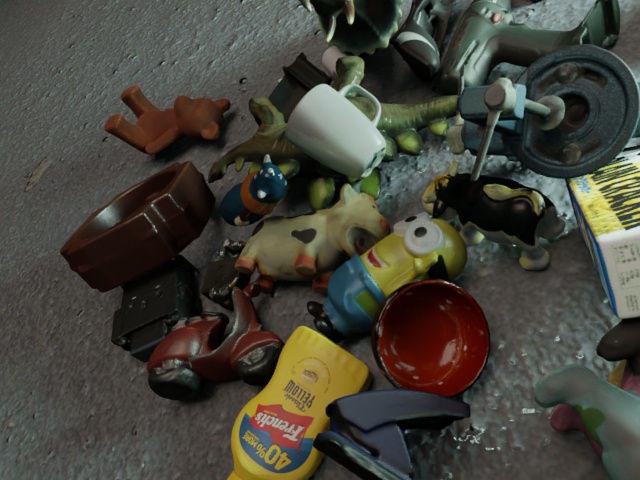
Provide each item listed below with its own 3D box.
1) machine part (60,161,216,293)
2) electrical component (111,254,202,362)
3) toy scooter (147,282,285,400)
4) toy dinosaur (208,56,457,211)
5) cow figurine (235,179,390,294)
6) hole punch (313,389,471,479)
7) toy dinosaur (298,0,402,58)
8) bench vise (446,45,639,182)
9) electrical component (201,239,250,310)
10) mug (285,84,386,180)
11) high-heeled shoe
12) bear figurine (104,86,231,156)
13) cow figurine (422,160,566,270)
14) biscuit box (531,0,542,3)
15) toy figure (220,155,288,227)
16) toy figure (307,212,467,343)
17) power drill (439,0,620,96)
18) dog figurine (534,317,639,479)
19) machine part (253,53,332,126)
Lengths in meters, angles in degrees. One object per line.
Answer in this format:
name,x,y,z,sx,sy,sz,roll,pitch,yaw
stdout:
machine part,-0.265,-0.022,0.808,0.201,0.087,0.201,-27,24,14
electrical component,-0.225,0.100,0.747,0.115,0.058,0.134,-28,45,14
toy scooter,-0.124,0.118,0.657,0.184,0.075,0.135,-14,49,20
toy dinosaur,0.038,-0.144,0.745,0.472,0.105,0.198,-17,57,20
cow figurine,-0.001,-0.002,0.668,0.195,0.085,0.127,-6,55,35
hole punch,0.059,0.165,0.457,0.116,0.142,0.092,26,71,10
toy dinosaur,0.052,-0.348,0.825,0.131,0.405,0.192,-17,89,11
bench vise,0.196,-0.120,0.516,0.224,0.240,0.128,15,104,40
electrical component,-0.127,0.044,0.735,0.078,0.045,0.102,-3,55,29
mug,0.032,-0.129,0.643,0.107,0.080,0.109,41,72,13
high-heeled shoe,0.175,-0.319,0.785,0.145,0.086,0.249,-41,29,17
bear figurine,-0.272,-0.224,0.984,0.196,0.131,0.120,-10,52,34
cow figurine,0.168,-0.038,0.575,0.168,0.098,0.068,27,79,43
biscuit box,0.388,-0.406,0.746,0.203,0.062,0.059,-13,49,24
toy figure,-0.081,-0.058,0.681,0.154,0.058,0.064,-23,79,57
toy figure,0.074,0.042,0.586,0.180,0.089,0.082,-41,56,11
power drill,0.273,-0.278,0.709,0.208,0.085,0.232,21,71,37
dog figurine,0.265,0.162,0.354,0.191,0.108,0.219,-36,49,0
machine part,-0.048,-0.233,0.884,0.139,0.084,0.039,-49,6,-1
